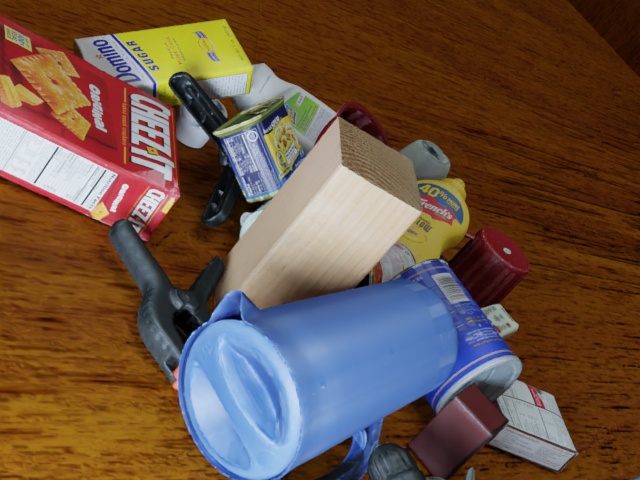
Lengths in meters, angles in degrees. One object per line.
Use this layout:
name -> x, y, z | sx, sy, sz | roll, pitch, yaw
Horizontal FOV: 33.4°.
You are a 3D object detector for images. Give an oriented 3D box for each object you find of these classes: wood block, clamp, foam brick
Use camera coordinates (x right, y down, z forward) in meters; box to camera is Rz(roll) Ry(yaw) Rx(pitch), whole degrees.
wood block -> -0.006, 0.002, 0.991 | 0.090, 0.206, 0.091 | 29, 29, -21
clamp -> -0.095, -0.100, 1.163 | 0.209, 0.036, 0.164 | -13, 87, -69
foam brick -> 0.134, 0.187, 1.032 | 0.051, 0.078, 0.052 | 46, 26, 14
clamp -> -0.120, 0.059, 0.947 | 0.120, 0.039, 0.171 | 11, 45, -37

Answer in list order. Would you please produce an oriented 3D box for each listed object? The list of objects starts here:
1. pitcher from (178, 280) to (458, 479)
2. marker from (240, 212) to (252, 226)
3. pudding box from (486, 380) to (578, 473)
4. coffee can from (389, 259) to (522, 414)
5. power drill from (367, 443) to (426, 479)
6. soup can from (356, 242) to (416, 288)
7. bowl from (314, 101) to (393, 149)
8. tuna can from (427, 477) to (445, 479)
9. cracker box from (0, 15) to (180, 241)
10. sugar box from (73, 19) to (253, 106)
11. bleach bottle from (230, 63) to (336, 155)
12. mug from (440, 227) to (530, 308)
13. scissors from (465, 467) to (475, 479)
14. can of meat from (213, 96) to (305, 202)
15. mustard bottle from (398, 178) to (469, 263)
pitcher -> 0.011, 0.117, 0.899 | 0.145, 0.149, 0.242 | 43, 34, 26
marker -> -0.042, -0.021, 1.188 | 0.120, 0.020, 0.020 | 0, 47, -52
pudding box -> 0.220, 0.197, 1.170 | 0.113, 0.039, 0.090 | 23, 32, -25
coffee can -> 0.130, 0.105, 1.122 | 0.102, 0.103, 0.140 | 5, 43, -48
power drill -> 0.034, 0.241, 0.799 | 0.187, 0.057, 0.184 | -2, 48, -36
soup can -> 0.053, 0.036, 1.169 | 0.068, 0.069, 0.102 | 51, 29, 22
bowl -> 0.035, -0.071, 1.201 | 0.162, 0.055, 0.162 | 37, 45, -49
tuna can -> 0.110, 0.255, 0.944 | 0.086, 0.034, 0.086 | 30, 28, -19
cracker box -> -0.240, -0.111, 1.015 | 0.213, 0.072, 0.164 | 26, 30, -27
sugar box -> -0.172, -0.190, 1.169 | 0.176, 0.048, 0.093 | -12, 51, -25
bleach bottle -> -0.017, -0.135, 1.286 | 0.250, 0.068, 0.102 | 41, 45, -18
mug -> 0.200, 0.031, 1.349 | 0.117, 0.082, 0.093 | 37, 27, -5
scissors -> 0.095, 0.269, 0.870 | 0.096, 0.016, 0.201 | 18, 49, -21
can of meat -> -0.058, -0.095, 1.122 | 0.084, 0.058, 0.102 | 67, 26, -14
mustard bottle -> 0.127, -0.022, 1.295 | 0.096, 0.058, 0.191 | 33, 45, 13
